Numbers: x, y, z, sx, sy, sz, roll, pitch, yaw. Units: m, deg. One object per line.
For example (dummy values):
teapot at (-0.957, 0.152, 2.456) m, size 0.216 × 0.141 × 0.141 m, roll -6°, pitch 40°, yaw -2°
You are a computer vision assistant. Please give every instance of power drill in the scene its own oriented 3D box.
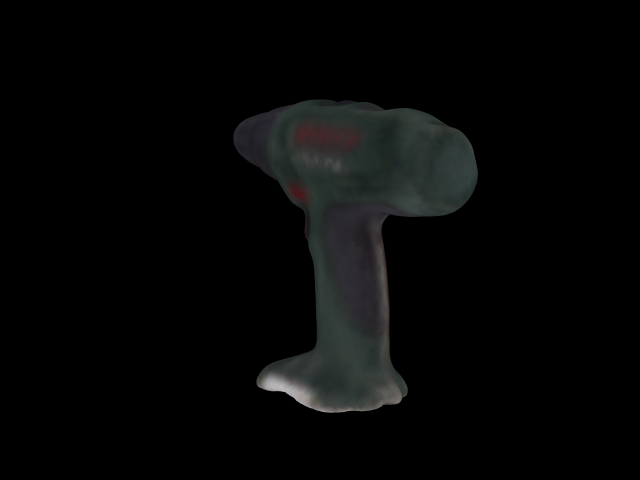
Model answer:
power drill at (0.004, 0.001, 0.400) m, size 0.076 × 0.208 × 0.228 m, roll 0°, pitch 0°, yaw -39°
